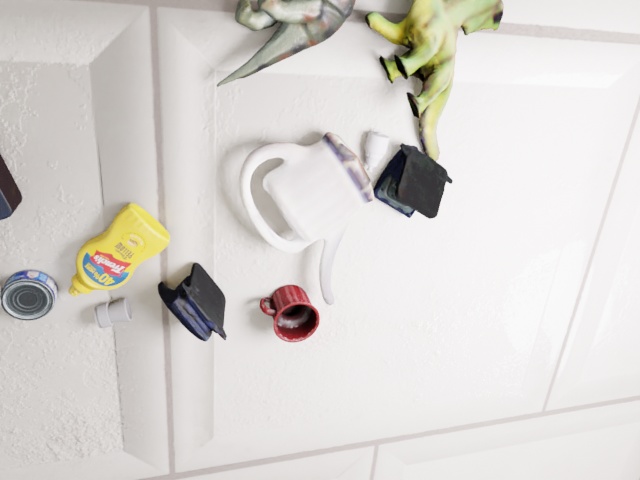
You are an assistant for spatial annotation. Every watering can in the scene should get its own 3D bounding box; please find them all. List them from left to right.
[{"bbox_3d":[0.003,-0.048,0.948,0.224,0.342,0.106,-35,28,-1],"label":"watering can"}]

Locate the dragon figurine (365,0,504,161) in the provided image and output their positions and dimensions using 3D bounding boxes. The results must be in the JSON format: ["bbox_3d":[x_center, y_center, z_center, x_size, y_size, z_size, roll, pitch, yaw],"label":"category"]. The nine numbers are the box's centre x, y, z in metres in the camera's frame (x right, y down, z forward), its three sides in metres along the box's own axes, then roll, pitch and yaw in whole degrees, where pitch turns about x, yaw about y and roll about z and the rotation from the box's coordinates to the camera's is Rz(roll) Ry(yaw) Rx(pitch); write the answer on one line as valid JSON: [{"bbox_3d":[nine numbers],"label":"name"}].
[{"bbox_3d":[0.226,-0.338,0.890,0.124,0.243,0.402,54,0,44],"label":"dragon figurine"}]
